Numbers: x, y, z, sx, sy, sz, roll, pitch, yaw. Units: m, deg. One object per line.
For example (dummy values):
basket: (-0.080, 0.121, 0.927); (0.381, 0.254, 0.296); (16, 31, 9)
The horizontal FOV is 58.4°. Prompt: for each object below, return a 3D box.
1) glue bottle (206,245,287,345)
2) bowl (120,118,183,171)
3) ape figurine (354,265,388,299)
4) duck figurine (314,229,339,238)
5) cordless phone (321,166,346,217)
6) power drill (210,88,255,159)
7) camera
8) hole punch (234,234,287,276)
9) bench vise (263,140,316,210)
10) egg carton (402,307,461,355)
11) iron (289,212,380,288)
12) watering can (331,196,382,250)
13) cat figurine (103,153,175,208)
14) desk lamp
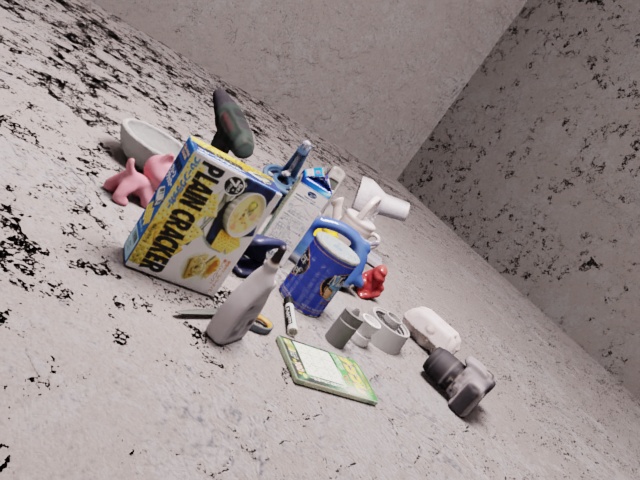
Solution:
glue bottle: (-0.097, 0.077, 0.845); (0.037, 0.173, 0.078); (41, 16, 19)
bowl: (-0.368, -0.190, 1.250); (0.168, 0.074, 0.167); (33, 15, -10)
ape figurine: (0.133, 0.100, 1.424); (0.078, 0.092, 0.076); (32, 16, -15)
duck figurine: (0.016, -0.014, 1.527); (0.078, 0.086, 0.104); (24, 19, -36)
cordless phone: (0.040, -0.115, 1.690); (0.148, 0.185, 0.094); (27, 17, -28)
power drill: (-0.250, -0.237, 1.390); (0.076, 0.208, 0.229); (18, 23, -47)
camera: (0.296, 0.283, 1.212); (0.136, 0.100, 0.144); (41, 16, 21)
hole punch: (-0.137, 0.010, 1.117); (0.101, 0.091, 0.109); (43, 17, 25)
bench vise: (-0.094, -0.189, 1.557); (0.122, 0.219, 0.207); (30, 16, -21)
egg carton: (0.270, 0.225, 1.390); (0.150, 0.069, 0.107); (42, 16, 22)
iron: (0.012, 0.005, 1.357); (0.259, 0.141, 0.118); (30, 16, -20)
watering can: (0.101, -0.050, 1.612); (0.173, 0.194, 0.101); (33, 15, -8)
cat figurine: (-0.319, -0.122, 1.069); (0.067, 0.117, 0.128); (43, 17, 25)
desk lamp: (0.156, -0.057, 1.713); (0.203, 0.213, 0.118); (34, 15, -5)
